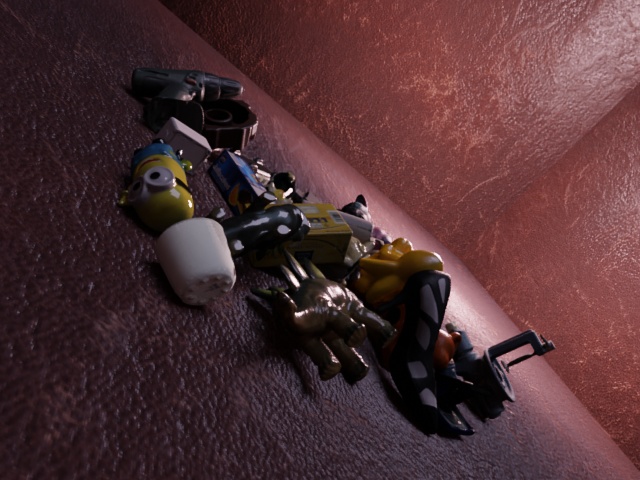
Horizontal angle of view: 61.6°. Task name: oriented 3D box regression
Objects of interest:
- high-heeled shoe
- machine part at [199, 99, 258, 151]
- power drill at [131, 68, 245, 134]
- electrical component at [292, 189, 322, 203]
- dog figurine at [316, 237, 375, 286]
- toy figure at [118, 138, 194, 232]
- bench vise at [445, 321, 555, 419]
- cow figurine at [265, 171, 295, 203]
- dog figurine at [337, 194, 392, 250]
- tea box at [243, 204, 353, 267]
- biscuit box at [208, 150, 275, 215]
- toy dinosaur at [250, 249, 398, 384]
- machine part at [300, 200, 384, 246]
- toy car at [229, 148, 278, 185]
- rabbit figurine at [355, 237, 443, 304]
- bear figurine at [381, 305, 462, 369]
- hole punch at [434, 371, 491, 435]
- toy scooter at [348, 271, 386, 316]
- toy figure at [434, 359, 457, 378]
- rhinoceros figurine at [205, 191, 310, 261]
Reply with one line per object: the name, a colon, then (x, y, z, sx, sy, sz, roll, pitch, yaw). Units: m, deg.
high-heeled shoe: (0.186, 0.177, 0.886, 0.086, 0.145, 0.248, 151, -80, -74)
machine part: (-0.225, -0.258, 1.172, 0.179, 0.056, 0.179, 9, 38, -8)
power drill: (-0.268, -0.289, 1.089, 0.232, 0.085, 0.207, 5, 42, -13)
electrical component: (-0.022, -0.069, 1.340, 0.134, 0.058, 0.115, 42, 11, -8)
dog figurine: (-0.005, 0.000, 1.048, 0.191, 0.121, 0.172, 41, -16, 10)
toy figure: (-0.221, -0.081, 0.752, 0.089, 0.082, 0.180, 33, 14, -31)
bench vise: (0.378, 0.254, 1.162, 0.128, 0.241, 0.224, 32, 33, -52)
cow figurine: (-0.090, -0.095, 1.135, 0.068, 0.098, 0.167, 47, 12, -15)
dog figurine: (0.121, 0.000, 1.324, 0.191, 0.108, 0.219, 29, 33, -63)
tea box: (-0.043, -0.011, 0.917, 0.169, 0.068, 0.098, -2, 36, -24)
biscuit box: (-0.145, -0.090, 1.034, 0.059, 0.063, 0.203, 26, 21, -49)
toy dinosaur: (0.015, 0.109, 0.807, 0.199, 0.105, 0.471, 44, 2, 23)
machine part: (0.028, -0.030, 1.197, 0.243, 0.079, 0.079, 17, 18, -7)
toy car: (-0.158, -0.158, 1.226, 0.074, 0.056, 0.201, 41, 11, 18)
rabbit figurine: (0.146, 0.054, 0.991, 0.162, 0.173, 0.121, -7, 86, -29)
bear figurine: (0.199, 0.205, 1.024, 0.195, 0.120, 0.132, 42, 16, -29)
hole punch: (0.224, 0.283, 0.951, 0.116, 0.092, 0.142, 14, -8, 43)
toy scooter: (0.138, 0.145, 1.110, 0.183, 0.075, 0.135, 34, 18, -26)
toy figure: (0.242, 0.242, 1.153, 0.155, 0.064, 0.057, 52, -20, 39)
rhinoceros figurine: (-0.090, -0.008, 0.767, 0.190, 0.112, 0.073, -19, 69, -39)
